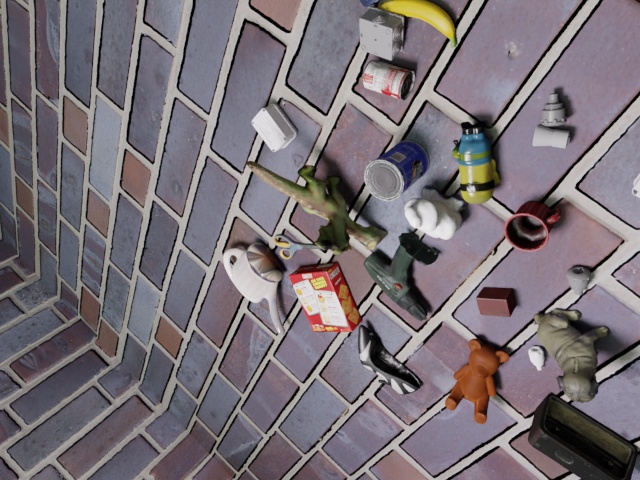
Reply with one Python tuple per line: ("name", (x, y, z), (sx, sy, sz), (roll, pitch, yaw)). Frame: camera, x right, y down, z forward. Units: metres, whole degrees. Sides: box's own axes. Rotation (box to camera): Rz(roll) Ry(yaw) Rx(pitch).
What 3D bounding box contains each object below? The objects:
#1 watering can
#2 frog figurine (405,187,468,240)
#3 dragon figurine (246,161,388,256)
("watering can", (-0.194, 0.151, 1.741), (0.349, 0.106, 0.220), (49, 134, 6))
("frog figurine", (0.259, -0.050, 1.217), (0.138, 0.162, 0.120), (39, 134, 14))
("dragon figurine", (0.004, -0.067, 1.322), (0.120, 0.408, 0.248), (-54, 39, 30))
